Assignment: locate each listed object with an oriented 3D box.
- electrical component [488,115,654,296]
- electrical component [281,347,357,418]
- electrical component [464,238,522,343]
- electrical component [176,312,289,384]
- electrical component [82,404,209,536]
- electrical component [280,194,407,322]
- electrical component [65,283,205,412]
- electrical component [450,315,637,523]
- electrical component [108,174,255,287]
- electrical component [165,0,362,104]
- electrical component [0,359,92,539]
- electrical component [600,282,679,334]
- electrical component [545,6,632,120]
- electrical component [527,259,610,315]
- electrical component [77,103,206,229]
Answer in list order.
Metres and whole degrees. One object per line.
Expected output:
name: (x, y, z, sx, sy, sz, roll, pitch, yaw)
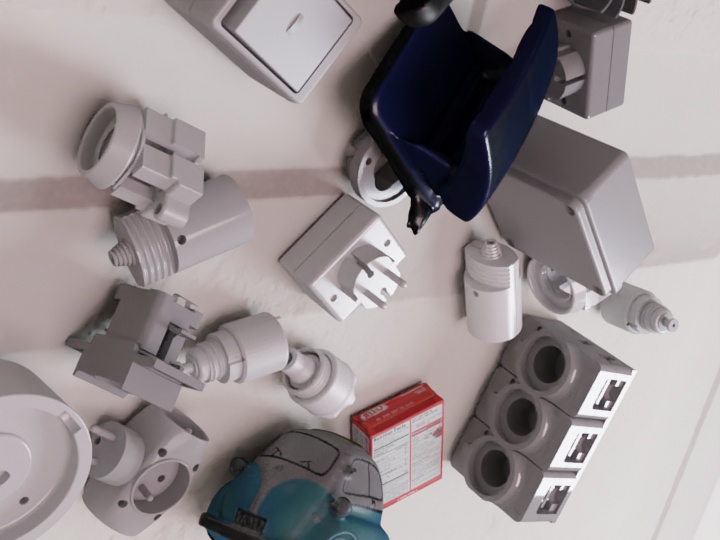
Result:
electrical component: (0.146, -0.049, 0.773, 0.056, 0.109, 0.108, -45, 136, -13)
electrical component: (-0.033, 0.074, 0.746, 0.043, 0.043, 0.062, -51, 135, -2)
electrical component: (0.101, 0.011, 0.821, 0.043, 0.043, 0.081, -28, 132, -24)
electrical component: (-0.083, 0.054, 0.693, 0.078, 0.040, 0.040, -16, 126, -33)
electrical component: (-0.147, 0.119, 0.677, 0.077, 0.044, 0.079, -52, 137, -1)
electrical component: (0.000, 0.000, 0.702, 0.065, 0.077, 0.047, -46, 137, -8)
electrical component: (-0.127, 0.043, 0.629, 0.042, 0.081, 0.063, 39, 66, -47)
electrical component: (0.148, 0.124, 0.900, 0.062, 0.089, 0.150, 12, 108, -44)
electrical component: (-0.107, -0.021, 0.621, 0.081, 0.043, 0.043, -25, 130, -26)
electrical component: (-0.046, -0.137, 0.586, 0.061, 0.061, 0.096, -53, 137, 0)
electrical component: (-0.212, 0.100, 0.596, 0.108, 0.060, 0.108, -21, 128, -29)
electrical component: (0.246, 0.037, 0.942, 0.040, 0.078, 0.040, -9, 109, -28)
electrical component: (0.146, -0.142, 0.758, 0.077, 0.047, 0.065, -24, 130, -27)
electrical component: (0.173, 0.001, 0.866, 0.057, 0.058, 0.078, -29, 132, -28)
electrical component: (-0.117, -0.060, 0.579, 0.055, 0.066, 0.048, 25, 138, -36)
